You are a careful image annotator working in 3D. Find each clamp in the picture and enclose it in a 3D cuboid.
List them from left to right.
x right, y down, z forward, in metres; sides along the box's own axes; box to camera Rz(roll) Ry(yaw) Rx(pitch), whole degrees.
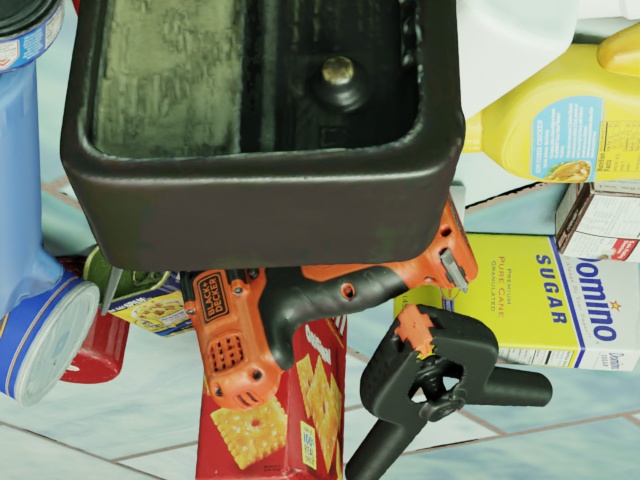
[{"bbox_3d":[0.068,0.105,0.708,0.164,0.036,0.210,-30,148,4],"label":"clamp"}]

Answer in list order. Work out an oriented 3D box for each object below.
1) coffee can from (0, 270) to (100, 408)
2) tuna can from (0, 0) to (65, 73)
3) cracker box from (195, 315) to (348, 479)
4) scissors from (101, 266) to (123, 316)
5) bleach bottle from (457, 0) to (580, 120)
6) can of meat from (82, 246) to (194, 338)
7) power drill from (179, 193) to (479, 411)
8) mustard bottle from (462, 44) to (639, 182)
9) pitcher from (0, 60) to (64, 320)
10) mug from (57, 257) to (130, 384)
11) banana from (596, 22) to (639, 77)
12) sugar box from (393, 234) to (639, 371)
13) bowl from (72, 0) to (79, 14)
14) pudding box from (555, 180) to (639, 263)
[{"bbox_3d":[-0.250,0.046,0.791,0.140,0.102,0.103,28,151,5],"label":"coffee can"},{"bbox_3d":[-0.171,-0.126,0.536,0.086,0.086,0.034,11,152,-10],"label":"tuna can"},{"bbox_3d":[-0.026,0.096,0.783,0.072,0.213,0.164,-4,150,13],"label":"cracker box"},{"bbox_3d":[-0.123,0.007,0.734,0.016,0.096,0.202,-18,138,-33],"label":"scissors"},{"bbox_3d":[0.035,-0.090,0.575,0.068,0.102,0.251,17,155,-22],"label":"bleach bottle"},{"bbox_3d":[-0.125,0.035,0.852,0.102,0.057,0.083,-17,146,35],"label":"can of meat"},{"bbox_3d":[-0.005,0.001,0.692,0.188,0.184,0.057,-25,144,11],"label":"power drill"},{"bbox_3d":[0.156,-0.071,0.610,0.192,0.058,0.096,0,149,10],"label":"mustard bottle"},{"bbox_3d":[-0.240,-0.050,0.642,0.149,0.145,0.243,-20,159,-25],"label":"pitcher"},{"bbox_3d":[-0.203,0.066,0.893,0.093,0.081,0.117,4,151,2],"label":"mug"},{"bbox_3d":[0.237,-0.115,0.521,0.198,0.037,0.069,-17,161,23],"label":"banana"},{"bbox_3d":[0.143,0.044,0.785,0.176,0.093,0.048,0,152,8],"label":"sugar box"},{"bbox_3d":[-0.064,-0.120,0.562,0.162,0.055,0.162,5,151,2],"label":"bowl"},{"bbox_3d":[0.223,-0.020,0.714,0.113,0.039,0.090,4,151,-1],"label":"pudding box"}]
